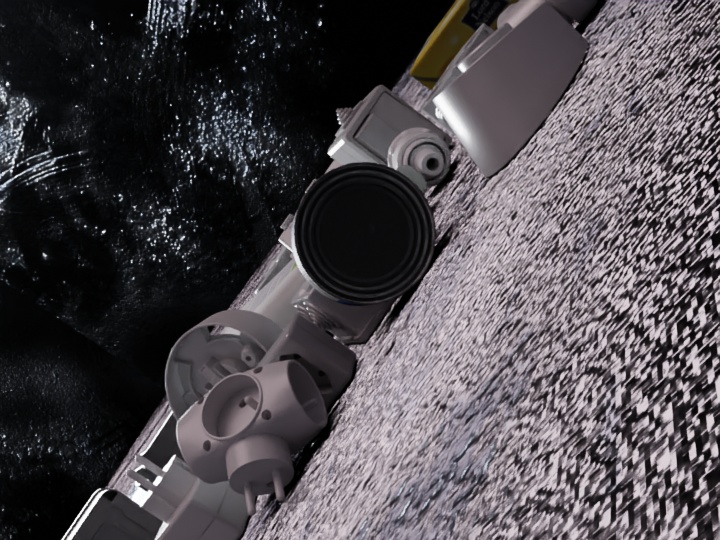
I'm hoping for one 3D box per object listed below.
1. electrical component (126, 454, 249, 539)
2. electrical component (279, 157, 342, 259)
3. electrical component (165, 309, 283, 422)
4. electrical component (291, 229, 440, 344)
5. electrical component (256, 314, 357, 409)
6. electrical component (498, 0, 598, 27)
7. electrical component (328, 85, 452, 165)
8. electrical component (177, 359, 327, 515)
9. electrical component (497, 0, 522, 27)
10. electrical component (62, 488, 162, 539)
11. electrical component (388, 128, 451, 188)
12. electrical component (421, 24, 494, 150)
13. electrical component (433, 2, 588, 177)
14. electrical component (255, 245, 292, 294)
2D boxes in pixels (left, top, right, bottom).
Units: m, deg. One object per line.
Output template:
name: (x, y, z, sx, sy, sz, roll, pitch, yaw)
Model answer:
electrical component: (-0.110, 0.141, 0.669, 0.047, 0.077, 0.065, -53, 7, 18)
electrical component: (-0.015, -0.056, 0.997, 0.121, 0.063, 0.079, -54, -34, 5)
electrical component: (-0.092, 0.080, 0.780, 0.099, 0.099, 0.064, -52, 1, 24)
electrical component: (0.000, 0.000, 0.722, 0.099, 0.048, 0.100, -55, 7, -10)
electrical component: (-0.039, 0.064, 0.678, 0.065, 0.047, 0.076, -53, 6, 17)
electrical component: (0.124, -0.170, 0.706, 0.055, 0.045, 0.045, -52, 7, 19)
electrical component: (0.022, -0.111, 0.920, 0.061, 0.096, 0.061, -57, 9, -17)
electrical component: (-0.059, 0.101, 0.610, 0.077, 0.044, 0.079, -29, 47, 14)
electrical component: (0.128, -0.181, 0.769, 0.046, 0.040, 0.040, -39, 16, 48)
electrical component: (-0.207, 0.240, 0.865, 0.113, 0.078, 0.057, -57, 10, -22)
electrical component: (0.049, -0.083, 0.818, 0.048, 0.048, 0.062, -54, 13, 4)
electrical component: (0.084, -0.126, 0.746, 0.080, 0.051, 0.080, -54, 6, 9)
electrical component: (0.094, -0.113, 0.656, 0.099, 0.064, 0.099, -41, 4, 3)
electrical component: (-0.057, 0.003, 1.067, 0.053, 0.059, 0.095, -51, 7, 31)
